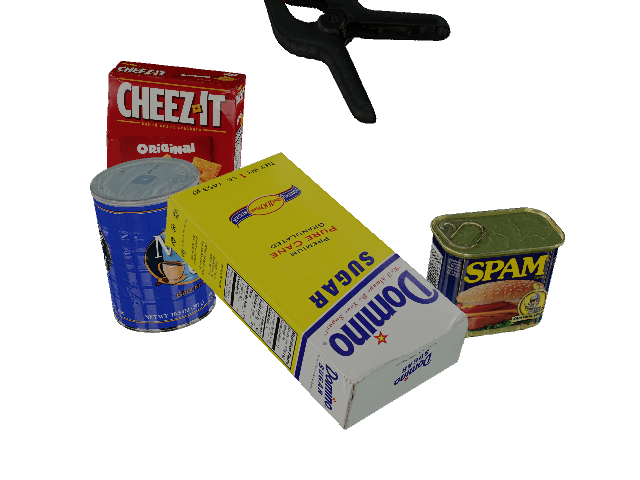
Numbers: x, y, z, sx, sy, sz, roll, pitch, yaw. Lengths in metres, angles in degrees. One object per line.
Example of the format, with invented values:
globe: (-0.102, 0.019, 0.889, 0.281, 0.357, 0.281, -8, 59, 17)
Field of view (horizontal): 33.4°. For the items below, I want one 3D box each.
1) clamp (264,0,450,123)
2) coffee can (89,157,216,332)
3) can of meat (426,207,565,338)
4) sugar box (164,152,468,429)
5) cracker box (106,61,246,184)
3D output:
clamp: (0.025, -0.187, 0.933, 0.120, 0.171, 0.039, -39, -21, -19)
coffee can: (-0.160, 0.003, 1.032, 0.103, 0.140, 0.103, -4, 26, 2)
can of meat: (0.134, 0.027, 0.845, 0.102, 0.084, 0.057, -6, 34, -16)
sugar box: (-0.006, 0.022, 0.633, 0.093, 0.048, 0.176, -26, 51, -33)
cracker box: (-0.185, -0.109, 1.357, 0.164, 0.214, 0.072, 6, 23, 3)
